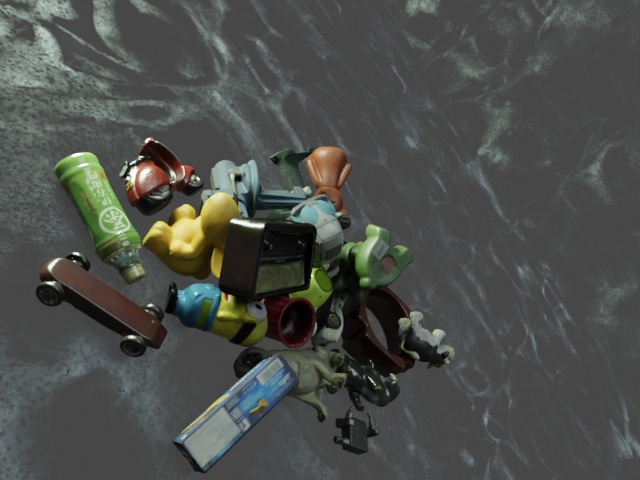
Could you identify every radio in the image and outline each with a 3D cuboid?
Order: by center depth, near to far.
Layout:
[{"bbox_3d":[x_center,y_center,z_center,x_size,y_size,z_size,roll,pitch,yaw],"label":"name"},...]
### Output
[{"bbox_3d":[-0.084,0.028,0.962,0.229,0.073,0.131,-1,100,-68],"label":"radio"}]

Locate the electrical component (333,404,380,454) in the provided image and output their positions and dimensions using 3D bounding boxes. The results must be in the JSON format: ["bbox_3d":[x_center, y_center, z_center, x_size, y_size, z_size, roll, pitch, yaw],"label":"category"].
[{"bbox_3d":[0.072,0.379,1.069,0.102,0.045,0.078,36,36,-29],"label":"electrical component"}]

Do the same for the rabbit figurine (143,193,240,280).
[{"bbox_3d":[-0.200,-0.006,0.938,0.162,0.173,0.122,53,29,4],"label":"rabbit figurine"}]

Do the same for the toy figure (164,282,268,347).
[{"bbox_3d":[-0.176,0.126,0.924,0.180,0.089,0.082,15,37,-17],"label":"toy figure"}]

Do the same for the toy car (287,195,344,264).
[{"bbox_3d":[-0.002,-0.003,1.116,0.109,0.161,0.103,-24,43,-27],"label":"toy car"}]

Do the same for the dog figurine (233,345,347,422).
[{"bbox_3d":[-0.062,0.230,0.996,0.190,0.121,0.172,25,-1,-8],"label":"dog figurine"}]

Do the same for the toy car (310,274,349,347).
[{"bbox_3d":[0.022,0.152,1.176,0.056,0.073,0.202,40,36,-18],"label":"toy car"}]

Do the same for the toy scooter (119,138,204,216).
[{"bbox_3d":[-0.306,-0.125,0.996,0.135,0.075,0.184,53,30,-4],"label":"toy scooter"}]

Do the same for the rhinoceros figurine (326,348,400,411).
[{"bbox_3d":[0.087,0.297,1.132,0.190,0.073,0.112,31,16,-20],"label":"rhinoceros figurine"}]

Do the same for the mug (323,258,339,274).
[{"bbox_3d":[0.003,0.034,1.264,0.110,0.080,0.107,29,14,24],"label":"mug"}]

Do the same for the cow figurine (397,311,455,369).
[{"bbox_3d":[0.248,0.248,1.232,0.167,0.068,0.098,39,42,-19],"label":"cow figurine"}]

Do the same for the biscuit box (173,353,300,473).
[{"bbox_3d":[-0.126,0.261,0.830,0.203,0.063,0.059,-38,92,-32],"label":"biscuit box"}]

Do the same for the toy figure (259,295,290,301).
[{"bbox_3d":[-0.124,0.114,1.034,0.154,0.058,0.064,14,64,-48],"label":"toy figure"}]

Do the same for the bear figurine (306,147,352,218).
[{"bbox_3d":[0.023,-0.141,1.417,0.132,0.120,0.195,128,-37,-83],"label":"bear figurine"}]

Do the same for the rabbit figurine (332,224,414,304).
[{"bbox_3d":[0.097,0.057,1.169,0.121,0.170,0.159,32,78,-24],"label":"rabbit figurine"}]

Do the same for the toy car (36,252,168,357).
[{"bbox_3d":[-0.321,0.099,0.799,0.202,0.053,0.089,39,26,-18],"label":"toy car"}]

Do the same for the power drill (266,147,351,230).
[{"bbox_3d":[-0.034,-0.112,1.281,0.232,0.086,0.207,-10,91,-39],"label":"power drill"}]

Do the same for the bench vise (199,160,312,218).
[{"bbox_3d":[-0.128,-0.086,1.105,0.241,0.128,0.224,0,30,-19],"label":"bench vise"}]

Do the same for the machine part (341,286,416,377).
[{"bbox_3d":[0.135,0.207,1.264,0.201,0.087,0.201,44,35,-20],"label":"machine part"}]
